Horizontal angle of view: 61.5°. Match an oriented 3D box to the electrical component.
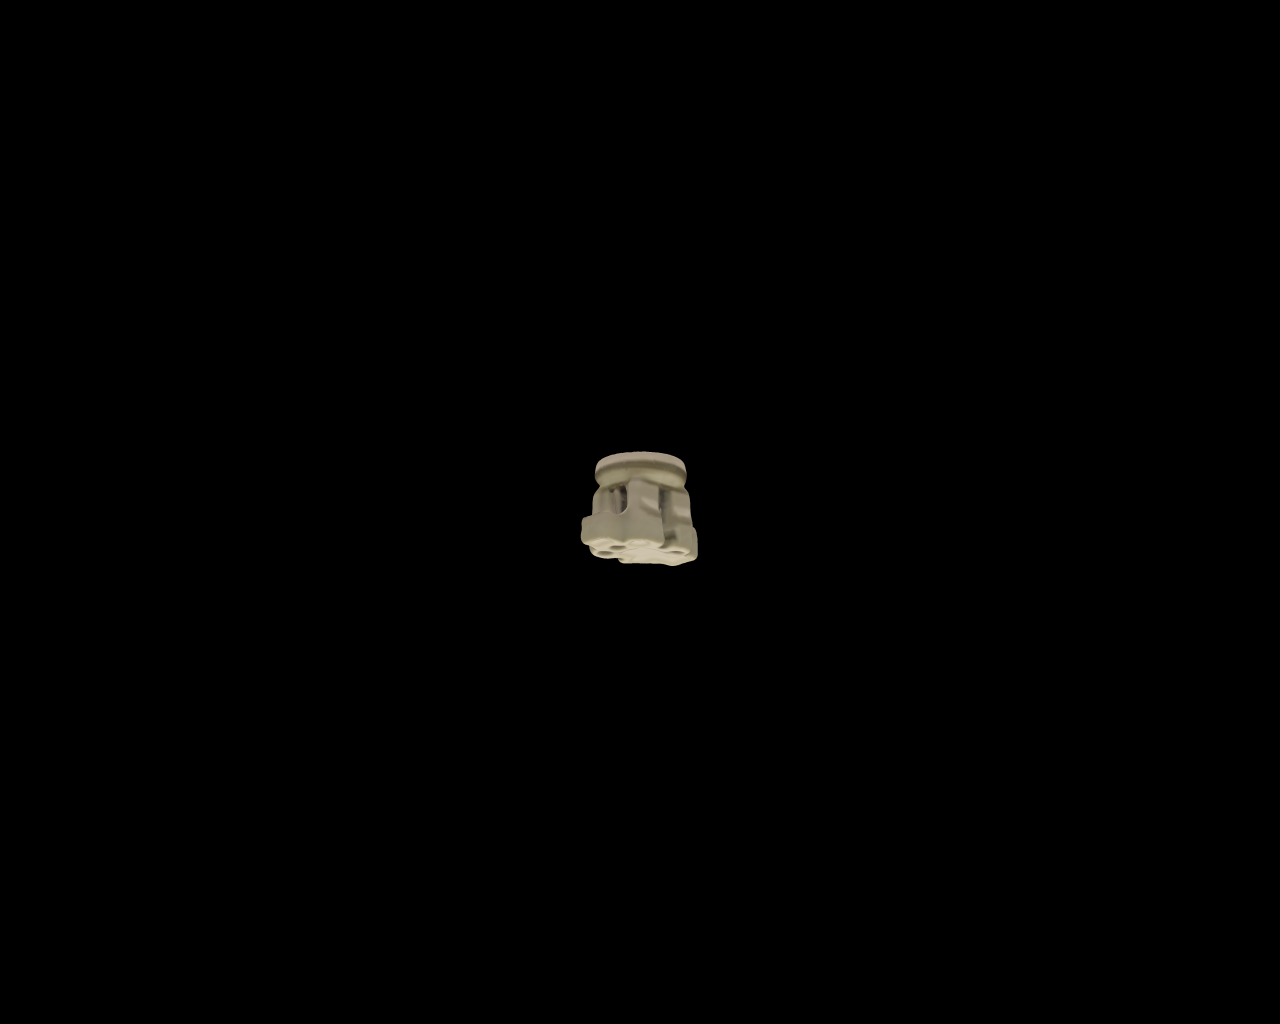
[{"bbox_3d":[0.001,-0.003,0.650,0.078,0.057,0.058,14,-22,-40],"label":"electrical component"}]
